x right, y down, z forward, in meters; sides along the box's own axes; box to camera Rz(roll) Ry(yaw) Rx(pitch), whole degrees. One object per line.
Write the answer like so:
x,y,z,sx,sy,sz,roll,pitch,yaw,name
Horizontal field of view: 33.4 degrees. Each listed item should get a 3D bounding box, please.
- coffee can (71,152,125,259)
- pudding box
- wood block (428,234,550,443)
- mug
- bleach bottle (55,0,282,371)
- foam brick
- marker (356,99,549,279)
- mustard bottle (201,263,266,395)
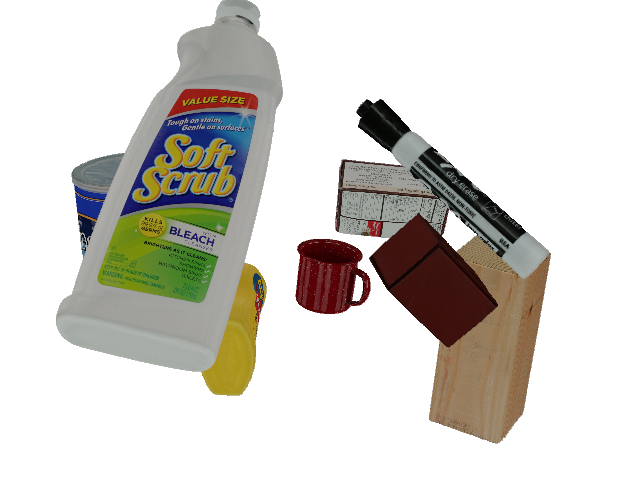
-0.145,0.007,0.877,0.103,0.140,0.103,-2,20,1,coffee can
0.072,-0.039,1.071,0.113,0.039,0.090,4,-30,1,pudding box
0.191,0.110,1.210,0.090,0.206,0.090,16,24,25,wood block
0.019,0.055,1.506,0.117,0.081,0.093,18,24,27,mug
-0.087,-0.048,0.688,0.102,0.250,0.068,13,-23,-5,bleach bottle
0.084,0.030,0.791,0.078,0.051,0.053,44,10,-30,foam brick
0.064,-0.028,0.537,0.121,0.020,0.020,44,12,13,marker
-0.093,0.079,1.174,0.058,0.096,0.191,2,28,1,mustard bottle
